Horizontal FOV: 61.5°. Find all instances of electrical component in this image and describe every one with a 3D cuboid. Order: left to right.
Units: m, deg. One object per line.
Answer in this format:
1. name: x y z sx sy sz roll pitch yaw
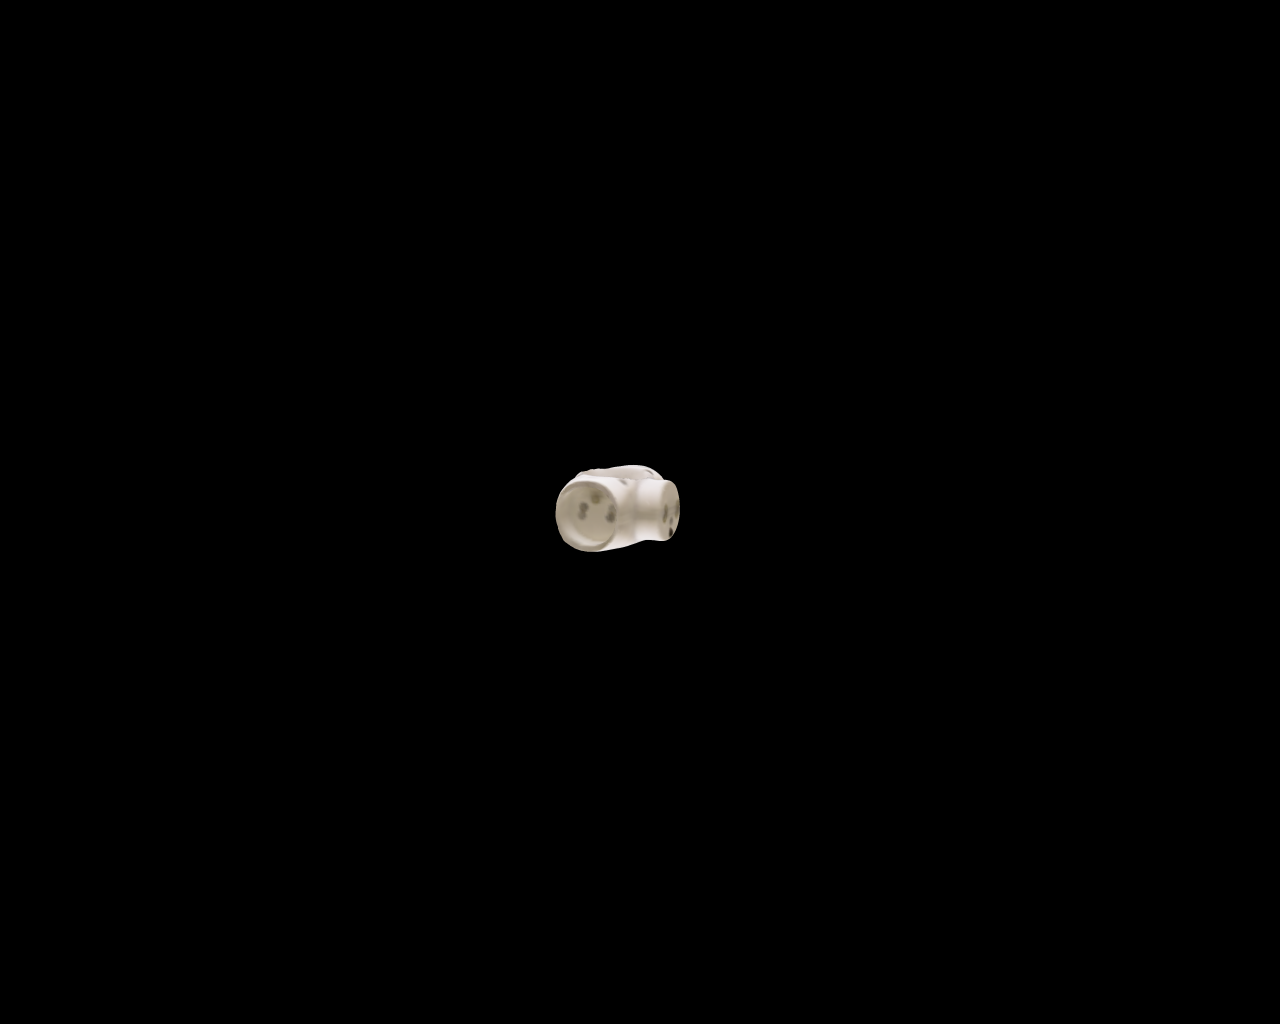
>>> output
1. electrical component: 0.001 -0.003 0.650 0.079 0.044 0.077 4 10 23
